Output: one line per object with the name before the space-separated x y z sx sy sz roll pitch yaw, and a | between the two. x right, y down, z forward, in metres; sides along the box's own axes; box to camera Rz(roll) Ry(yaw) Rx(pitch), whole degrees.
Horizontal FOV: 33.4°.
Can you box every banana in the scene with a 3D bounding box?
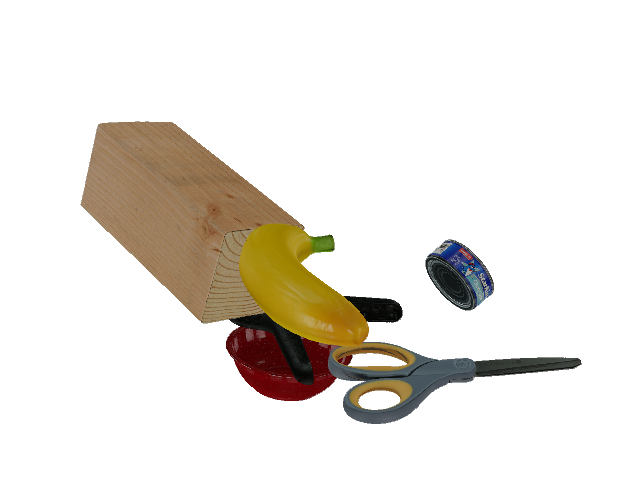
banana | -0.016 0.020 0.669 0.069 0.037 0.198 -4 18 -4

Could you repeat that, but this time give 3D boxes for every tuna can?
tuna can | 0.167 0.043 1.291 0.033 0.086 0.086 -39 14 -18

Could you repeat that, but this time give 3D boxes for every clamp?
clamp | -0.040 0.080 1.138 0.210 0.036 0.164 18 33 27

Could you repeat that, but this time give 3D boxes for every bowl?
bowl | -0.041 0.159 1.361 0.162 0.055 0.162 5 21 -2

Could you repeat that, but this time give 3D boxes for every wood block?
wood block | -0.121 -0.023 0.965 0.090 0.091 0.206 -7 34 -43

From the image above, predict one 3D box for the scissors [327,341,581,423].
scissors | 0.103 0.114 0.837 0.202 0.016 0.096 5 35 9
